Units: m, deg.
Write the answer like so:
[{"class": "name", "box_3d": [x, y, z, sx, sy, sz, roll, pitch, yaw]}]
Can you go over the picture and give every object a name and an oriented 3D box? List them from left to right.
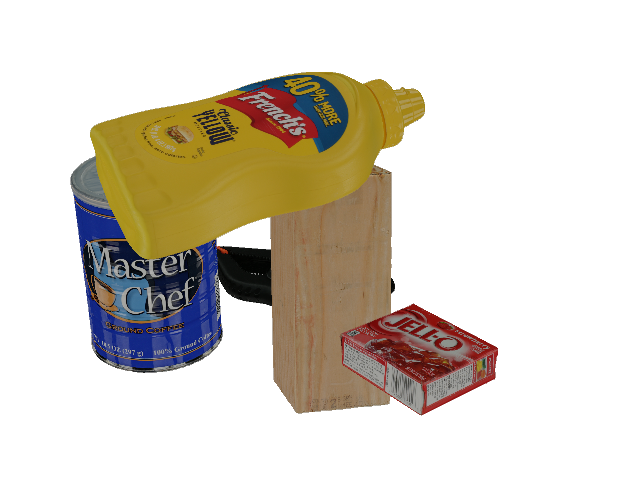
[{"class": "coffee can", "box_3d": [-0.128, 0.013, 0.800, 0.103, 0.140, 0.103, -1, 27, 0]}, {"class": "mustard bottle", "box_3d": [-0.027, -0.054, 0.612, 0.191, 0.058, 0.096, -18, 42, -18]}, {"class": "clamp", "box_3d": [-0.044, 0.054, 1.184, 0.210, 0.036, 0.164, 17, 31, 25]}, {"class": "wood block", "box_3d": [0.009, 0.037, 0.947, 0.090, 0.206, 0.091, -4, 13, -14]}, {"class": "gelatin box", "box_3d": [0.069, 0.082, 0.760, 0.073, 0.030, 0.089, -19, 30, -34]}]
